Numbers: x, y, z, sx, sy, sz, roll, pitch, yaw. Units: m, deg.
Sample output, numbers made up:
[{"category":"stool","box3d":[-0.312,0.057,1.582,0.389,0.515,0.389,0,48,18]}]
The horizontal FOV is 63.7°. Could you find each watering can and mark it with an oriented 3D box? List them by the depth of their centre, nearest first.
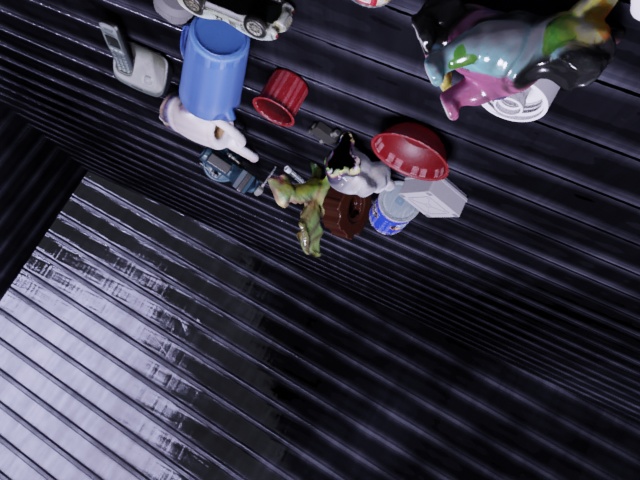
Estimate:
[{"category":"watering can","box3d":[-0.294,-0.297,1.394,0.225,0.104,0.345,25,175,12]}]

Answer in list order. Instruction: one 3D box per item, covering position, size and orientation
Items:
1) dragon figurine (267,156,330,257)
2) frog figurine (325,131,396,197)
[{"category":"dragon figurine","box3d":[0.004,-0.069,1.378,0.122,0.246,0.404,6,154,41]},{"category":"frog figurine","box3d":[0.090,-0.152,1.171,0.158,0.121,0.140,29,-158,-47]}]
